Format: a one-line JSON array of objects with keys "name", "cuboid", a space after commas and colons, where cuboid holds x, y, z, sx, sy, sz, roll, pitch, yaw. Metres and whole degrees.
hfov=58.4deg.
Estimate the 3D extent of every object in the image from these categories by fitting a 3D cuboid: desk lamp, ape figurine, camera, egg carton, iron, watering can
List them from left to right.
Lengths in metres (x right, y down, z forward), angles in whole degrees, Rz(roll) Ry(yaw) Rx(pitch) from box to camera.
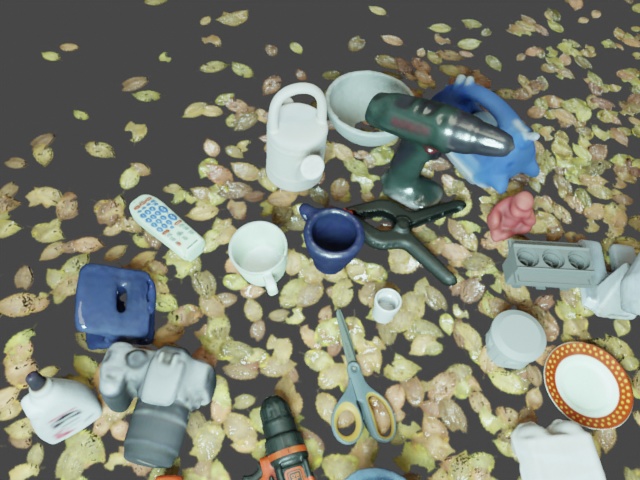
[{"name": "camera", "cuboid": [-0.215, 0.207, 0.722, 0.143, 0.101, 0.137, 10, 57, 1]}, {"name": "watering can", "cuboid": [-0.033, -0.169, 0.926, 0.101, 0.194, 0.172, -32, 65, -23]}, {"name": "iron", "cuboid": [0.284, -0.212, 1.017, 0.119, 0.141, 0.257, -26, 63, -20]}, {"name": "ape figurine", "cuboid": [0.321, -0.046, 0.944, 0.077, 0.092, 0.076, 19, 58, 7]}, {"name": "egg carton", "cuboid": [0.307, 0.307, 0.730, 0.107, 0.069, 0.150, -3, 58, -8]}, {"name": "desk lamp", "cuboid": [0.468, 0.040, 0.832, 0.118, 0.213, 0.203, 8, 57, 0]}]

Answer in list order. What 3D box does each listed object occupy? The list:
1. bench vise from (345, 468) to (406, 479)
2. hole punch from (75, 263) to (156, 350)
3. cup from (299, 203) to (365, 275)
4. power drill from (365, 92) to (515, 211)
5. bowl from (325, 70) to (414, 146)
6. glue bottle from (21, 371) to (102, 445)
[{"name": "bench vise", "cuboid": [0.051, 0.329, 0.601, 0.121, 0.220, 0.208, 31, 60, 14]}, {"name": "hole punch", "cuboid": [-0.281, 0.088, 0.797, 0.101, 0.091, 0.108, -5, 58, -8]}, {"name": "cup", "cuboid": [0.008, 0.003, 0.879, 0.117, 0.095, 0.092, 42, 63, 19]}, {"name": "power drill", "cuboid": [0.174, -0.138, 0.918, 0.229, 0.208, 0.076, 28, 59, 12]}, {"name": "bowl", "cuboid": [0.089, -0.227, 1.046, 0.167, 0.075, 0.167, 3, 57, -4]}, {"name": "glue bottle", "cuboid": [-0.315, 0.191, 0.679, 0.078, 0.173, 0.037, -33, 66, -23]}]
